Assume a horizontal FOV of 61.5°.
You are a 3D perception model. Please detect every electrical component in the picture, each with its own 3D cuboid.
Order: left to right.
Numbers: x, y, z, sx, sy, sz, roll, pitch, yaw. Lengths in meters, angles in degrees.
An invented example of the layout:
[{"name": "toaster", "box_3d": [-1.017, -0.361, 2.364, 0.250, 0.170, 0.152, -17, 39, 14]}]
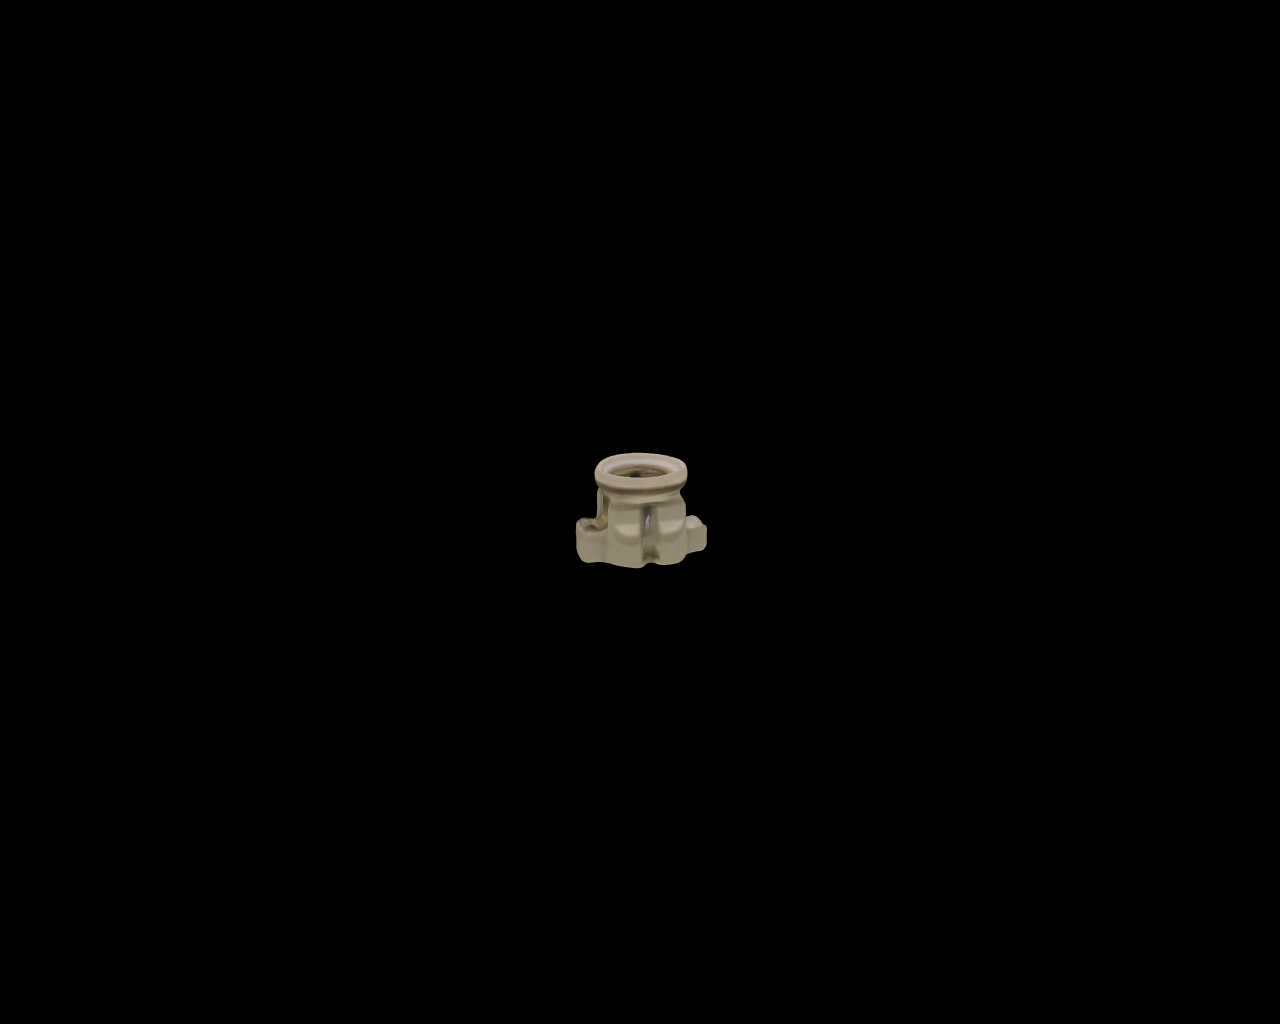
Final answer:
[{"name": "electrical component", "box_3d": [0.001, -0.003, 0.650, 0.078, 0.056, 0.058, -4, 20, -12]}]
